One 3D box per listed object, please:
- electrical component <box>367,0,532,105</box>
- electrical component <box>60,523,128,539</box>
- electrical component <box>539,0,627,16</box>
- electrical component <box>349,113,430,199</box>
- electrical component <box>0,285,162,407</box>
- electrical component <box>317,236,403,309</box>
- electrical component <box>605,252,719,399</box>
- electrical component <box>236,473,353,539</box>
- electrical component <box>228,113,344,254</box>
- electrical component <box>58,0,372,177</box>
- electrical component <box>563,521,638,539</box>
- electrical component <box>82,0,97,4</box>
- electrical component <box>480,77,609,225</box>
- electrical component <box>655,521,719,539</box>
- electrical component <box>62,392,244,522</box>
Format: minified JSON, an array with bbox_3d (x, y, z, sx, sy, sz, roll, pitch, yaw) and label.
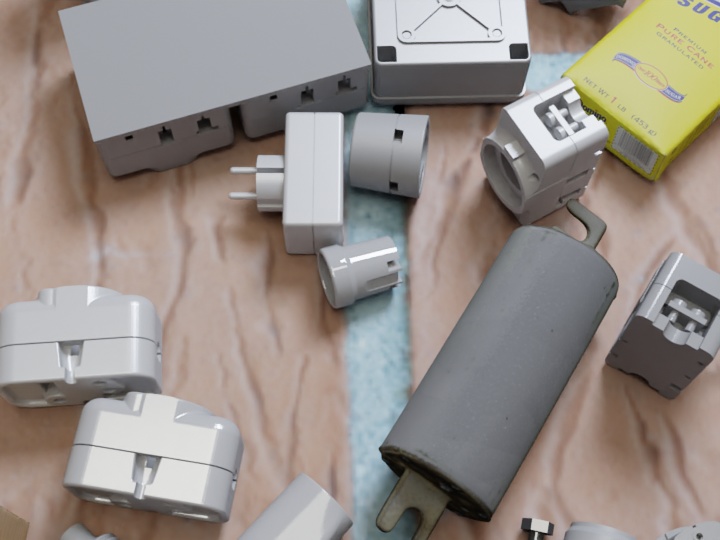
[{"bbox_3d":[0.060,-0.175,0.757,0.109,0.056,0.108,-1,67,-1],"label":"electrical component"},{"bbox_3d":[-0.146,0.172,0.617,0.062,0.048,0.048,38,72,21],"label":"electrical component"},{"bbox_3d":[0.162,-0.221,0.766,0.081,0.064,0.042,3,58,47],"label":"electrical component"},{"bbox_3d":[0.020,-0.078,0.718,0.047,0.055,0.055,7,67,7],"label":"electrical component"},{"bbox_3d":[-0.172,0.047,0.663,0.095,0.053,0.059,-4,67,-2],"label":"electrical component"},{"bbox_3d":[0.000,0.000,0.693,0.046,0.040,0.040,-15,68,-13],"label":"electrical component"},{"bbox_3d":[0.192,0.032,0.653,0.050,0.089,0.055,30,70,12],"label":"electrical component"},{"bbox_3d":[-0.032,0.171,0.617,0.079,0.044,0.077,41,73,15],"label":"electrical component"},{"bbox_3d":[-0.049,-0.057,0.711,0.076,0.047,0.083,0,67,0],"label":"electrical component"},{"bbox_3d":[-0.097,-0.142,0.739,0.186,0.060,0.105,-17,68,-7],"label":"electrical component"},{"bbox_3d":[0.134,0.177,0.616,0.045,0.045,0.055,17,68,6],"label":"electrical component"},{"bbox_3d":[-0.173,-0.240,0.752,0.078,0.113,0.057,-24,67,-10],"label":"electrical component"},{"bbox_3d":[0.116,-0.073,0.696,0.056,0.089,0.050,-28,70,-11],"label":"electrical component"},{"bbox_3d":[0.199,0.183,0.610,0.080,0.051,0.080,0,67,0],"label":"electrical component"},{"bbox_3d":[-0.120,0.110,0.637,0.095,0.053,0.059,9,68,3],"label":"electrical component"}]
